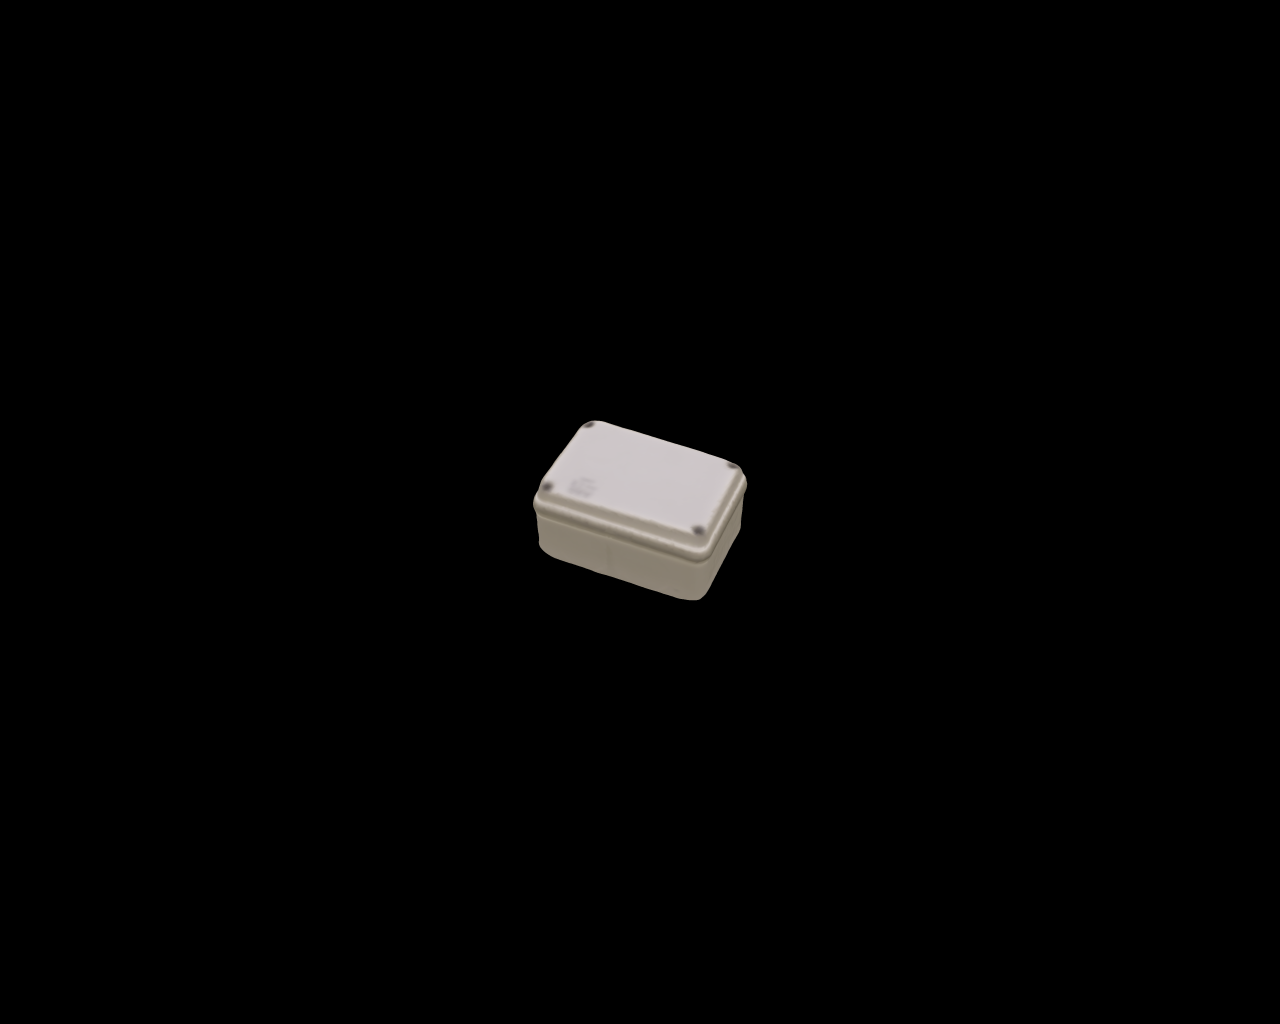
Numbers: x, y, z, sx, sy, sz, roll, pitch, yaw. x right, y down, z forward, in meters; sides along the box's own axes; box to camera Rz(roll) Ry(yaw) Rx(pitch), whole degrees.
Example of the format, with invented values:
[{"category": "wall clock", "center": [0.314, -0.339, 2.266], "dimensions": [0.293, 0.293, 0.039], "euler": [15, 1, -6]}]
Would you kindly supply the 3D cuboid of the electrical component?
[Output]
[{"category": "electrical component", "center": [0.001, -0.003, 0.650], "dimensions": [0.113, 0.057, 0.078], "euler": [17, 48, 16]}]
